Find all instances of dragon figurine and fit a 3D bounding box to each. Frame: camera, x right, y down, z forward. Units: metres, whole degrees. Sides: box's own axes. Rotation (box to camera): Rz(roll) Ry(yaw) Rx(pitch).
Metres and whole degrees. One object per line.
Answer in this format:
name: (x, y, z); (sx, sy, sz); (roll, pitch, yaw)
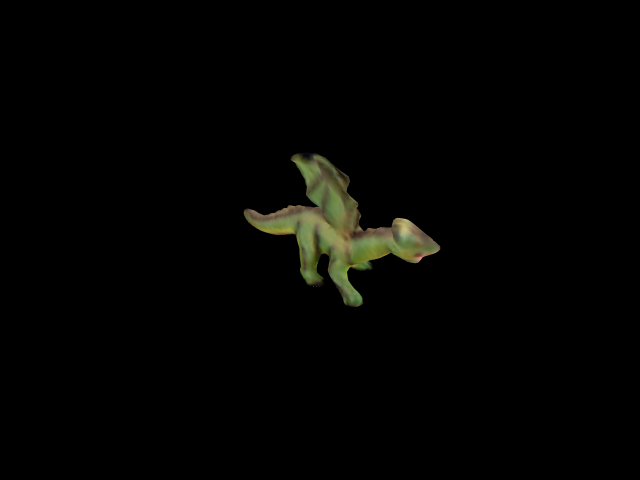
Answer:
dragon figurine: (0.003, -0.043, 0.850); (0.414, 0.237, 0.124); (27, 47, 28)
